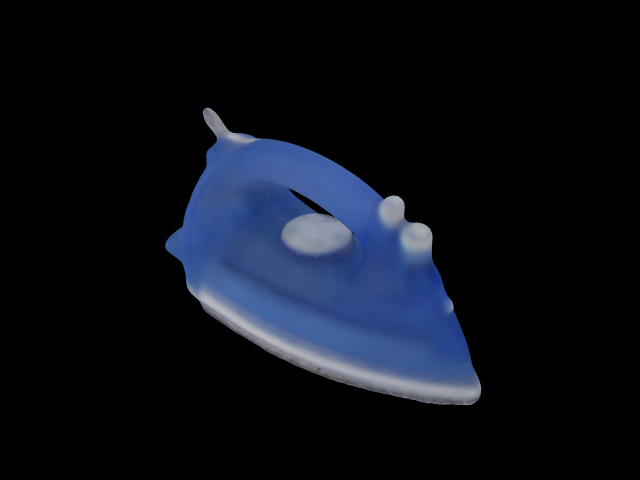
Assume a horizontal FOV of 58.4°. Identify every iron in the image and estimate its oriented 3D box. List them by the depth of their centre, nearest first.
[{"bbox_3d":[0.004,0.001,0.400,0.257,0.141,0.119,24,41,31],"label":"iron"}]
